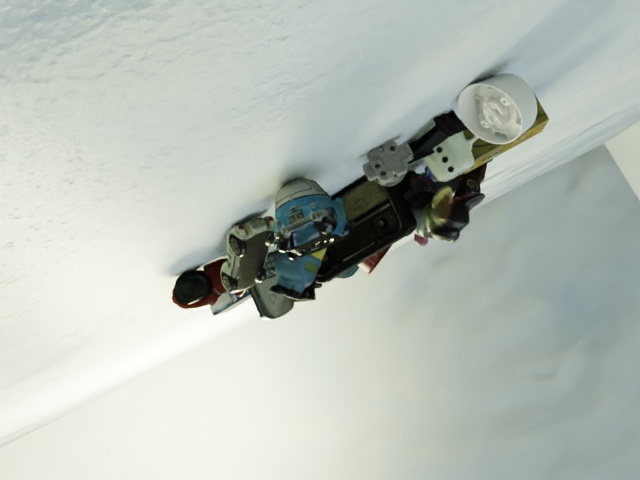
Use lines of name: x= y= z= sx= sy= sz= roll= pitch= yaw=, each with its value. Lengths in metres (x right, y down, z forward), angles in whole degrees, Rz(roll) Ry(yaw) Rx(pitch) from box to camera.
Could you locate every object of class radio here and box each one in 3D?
radio: x=0.060 y=-0.021 z=1.019 sx=0.230 sy=0.131 sz=0.073 roll=-32 pitch=173 yaw=26

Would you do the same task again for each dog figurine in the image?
dog figurine: x=0.218 y=-0.074 z=1.040 sx=0.108 sy=0.191 sz=0.219 roll=12 pitch=158 yaw=-19

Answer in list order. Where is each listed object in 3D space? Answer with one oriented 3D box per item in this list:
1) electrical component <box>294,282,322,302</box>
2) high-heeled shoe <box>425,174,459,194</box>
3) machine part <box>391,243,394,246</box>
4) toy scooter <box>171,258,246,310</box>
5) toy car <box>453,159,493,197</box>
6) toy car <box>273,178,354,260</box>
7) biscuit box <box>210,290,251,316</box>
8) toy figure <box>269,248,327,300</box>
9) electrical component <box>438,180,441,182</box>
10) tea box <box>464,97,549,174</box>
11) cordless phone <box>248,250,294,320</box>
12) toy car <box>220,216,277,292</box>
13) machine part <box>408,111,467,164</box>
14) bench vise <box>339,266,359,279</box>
electrical component: x=-0.059 y=0.086 z=1.244 sx=0.134 sy=0.115 sz=0.058 roll=-11 pitch=168 yaw=25
high-heeled shoe: x=0.264 y=-0.133 z=1.312 sx=0.249 sy=0.086 sz=0.145 roll=-7 pitch=-162 yaw=-15
machine part: x=0.157 y=-0.026 z=1.308 sx=0.179 sy=0.056 sz=0.179 roll=-53 pitch=-176 yaw=6
toy scooter: x=-0.198 y=0.086 z=1.052 sx=0.184 sy=0.075 sz=0.135 roll=-27 pitch=164 yaw=-16
toy car: x=0.317 y=-0.119 z=1.130 sx=0.089 sy=0.053 sz=0.202 roll=-55 pitch=180 yaw=44
toy car: x=-0.023 y=-0.036 z=0.777 sx=0.109 sy=0.103 sz=0.161 roll=-25 pitch=168 yaw=11
biscuit box: x=-0.193 y=0.120 z=1.345 sx=0.203 sy=0.059 sz=0.063 roll=-31 pitch=169 yaw=26
toy figure: x=-0.028 y=0.017 z=0.954 sx=0.089 sy=0.082 sz=0.180 roll=120 pitch=-9 yaw=-86
electrical component: x=0.278 y=-0.162 z=1.116 sx=0.094 sy=0.021 sz=0.063 roll=-34 pitch=133 yaw=15
tea box: x=0.335 y=-0.201 z=1.019 sx=0.170 sy=0.068 sz=0.098 roll=-30 pitch=171 yaw=10
cordless phone: x=-0.070 y=0.080 z=1.178 sx=0.184 sy=0.146 sz=0.089 roll=-23 pitch=178 yaw=-7
toy car: x=-0.124 y=0.026 z=0.915 sx=0.073 sy=0.056 sz=0.201 roll=-19 pitch=152 yaw=-29
machine part: x=0.174 y=-0.159 z=0.880 sx=0.084 sy=0.039 sz=0.139 roll=-15 pitch=168 yaw=-34
bench vise: x=0.029 y=0.056 z=1.466 sx=0.224 sy=0.129 sz=0.240 roll=-27 pitch=169 yaw=26
